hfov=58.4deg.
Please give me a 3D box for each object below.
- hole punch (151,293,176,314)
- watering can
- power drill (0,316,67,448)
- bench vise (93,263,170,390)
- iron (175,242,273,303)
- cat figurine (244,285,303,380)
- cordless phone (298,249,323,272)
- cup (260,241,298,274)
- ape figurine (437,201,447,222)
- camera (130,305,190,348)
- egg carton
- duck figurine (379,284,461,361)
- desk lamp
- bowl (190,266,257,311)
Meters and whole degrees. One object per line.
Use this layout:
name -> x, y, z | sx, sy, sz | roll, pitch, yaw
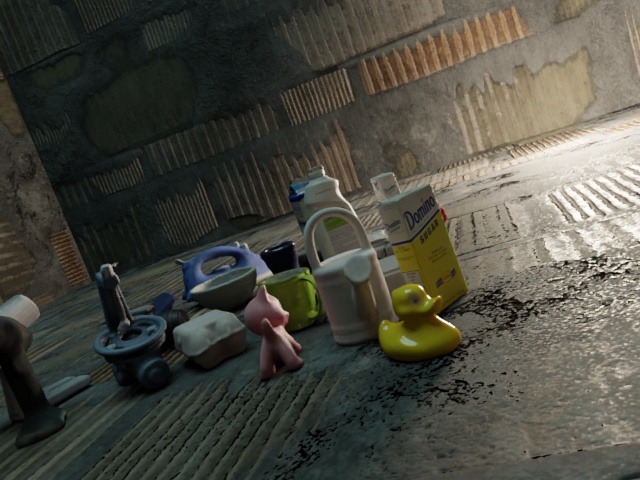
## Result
hole punch -> -0.372, 0.179, 1.311 | 0.101, 0.091, 0.108 | -25, 10, -35
watering can -> 0.043, 0.045, 0.832 | 0.101, 0.194, 0.172 | -24, 9, -30
power drill -> -0.483, 0.214, 0.913 | 0.076, 0.208, 0.229 | -23, 9, -20
bench vise -> -0.353, 0.150, 0.986 | 0.206, 0.220, 0.122 | -13, 10, 39
iron -> -0.258, 0.077, 1.544 | 0.259, 0.141, 0.118 | -23, 9, -22
cat figurine -> -0.076, 0.127, 0.844 | 0.067, 0.118, 0.127 | -20, 8, -4
cordless phone -> 0.011, 0.004, 1.222 | 0.147, 0.185, 0.094 | -14, 10, 36
cup -> -0.089, 0.056, 1.442 | 0.091, 0.095, 0.118 | -17, 8, 18
ape figurine -> 0.277, -0.071, 1.431 | 0.078, 0.092, 0.076 | -23, 9, -20
camera -> -0.344, 0.185, 1.166 | 0.136, 0.101, 0.143 | -19, 8, 8
egg carton -> -0.195, 0.172, 1.003 | 0.107, 0.069, 0.150 | -24, 9, -28
duck figurine -> 0.113, 0.097, 0.706 | 0.104, 0.086, 0.078 | -13, 10, 40
desk lamp -> -0.566, 0.221, 1.047 | 0.117, 0.213, 0.204 | -13, 10, 38
bowl -> -0.219, 0.125, 1.363 | 0.167, 0.075, 0.167 | -19, 8, 3
